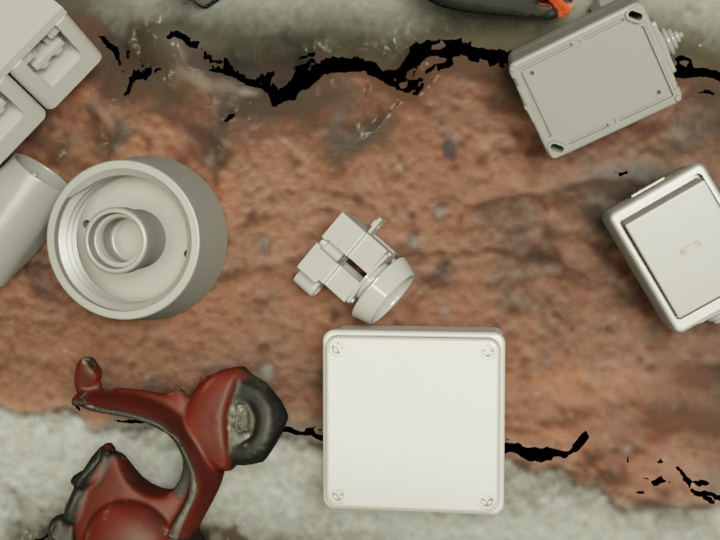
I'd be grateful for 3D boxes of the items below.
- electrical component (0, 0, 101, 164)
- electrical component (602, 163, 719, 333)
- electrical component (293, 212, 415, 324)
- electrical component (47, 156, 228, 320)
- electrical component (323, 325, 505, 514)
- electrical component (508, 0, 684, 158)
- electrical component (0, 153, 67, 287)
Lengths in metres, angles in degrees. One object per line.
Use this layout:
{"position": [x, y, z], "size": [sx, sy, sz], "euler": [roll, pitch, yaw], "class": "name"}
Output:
{"position": [-0.246, -0.112, 0.664], "size": [0.089, 0.061, 0.150], "euler": [39, 83, 25], "class": "electrical component"}
{"position": [0.193, -0.007, 0.630], "size": [0.062, 0.061, 0.096], "euler": [-31, 89, 9], "class": "electrical component"}
{"position": [0.000, 0.000, 0.666], "size": [0.055, 0.048, 0.066], "euler": [42, 98, 11], "class": "electrical component"}
{"position": [-0.144, -0.019, 0.677], "size": [0.108, 0.060, 0.108], "euler": [0, 93, 8], "class": "electrical component"}
{"position": [0.034, 0.089, 0.660], "size": [0.109, 0.056, 0.108], "euler": [0, 93, 8], "class": "electrical component"}
{"position": [0.141, -0.117, 0.628], "size": [0.096, 0.061, 0.061], "euler": [-25, 105, 15], "class": "electrical component"}
{"position": [-0.241, -0.043, 0.698], "size": [0.079, 0.043, 0.077], "euler": [38, 97, 4], "class": "electrical component"}
